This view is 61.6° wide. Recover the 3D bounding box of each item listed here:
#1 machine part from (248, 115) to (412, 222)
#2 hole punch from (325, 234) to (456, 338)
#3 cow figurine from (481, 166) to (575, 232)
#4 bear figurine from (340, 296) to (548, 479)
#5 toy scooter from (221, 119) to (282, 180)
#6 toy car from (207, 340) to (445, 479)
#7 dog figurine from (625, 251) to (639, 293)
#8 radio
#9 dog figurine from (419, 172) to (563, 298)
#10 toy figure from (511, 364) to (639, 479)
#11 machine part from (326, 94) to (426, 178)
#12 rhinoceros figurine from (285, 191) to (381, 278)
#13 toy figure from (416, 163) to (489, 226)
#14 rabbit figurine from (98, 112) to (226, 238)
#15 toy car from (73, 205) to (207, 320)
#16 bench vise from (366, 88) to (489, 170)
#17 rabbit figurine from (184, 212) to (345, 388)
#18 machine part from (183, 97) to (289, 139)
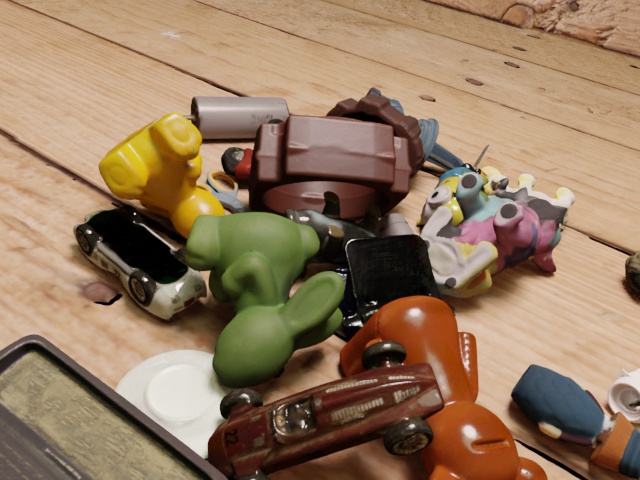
[{"bbox_3d":[0.008,-0.089,0.725,0.201,0.201,0.087,2,77,-10],"label":"machine part"},{"bbox_3d":[0.073,0.063,0.641,0.142,0.092,0.116,-2,67,-23],"label":"hole punch"},{"bbox_3d":[0.331,-0.063,0.900,0.168,0.068,0.098,26,43,22],"label":"cow figurine"},{"bbox_3d":[0.108,0.155,0.502,0.120,0.131,0.196,-6,56,-21],"label":"bear figurine"},{"bbox_3d":[-0.060,-0.134,0.884,0.135,0.075,0.184,25,40,20],"label":"toy scooter"},{"bbox_3d":[-0.001,0.147,0.441,0.202,0.053,0.089,-21,44,10],"label":"toy car"},{"bbox_3d":[0.509,0.090,0.715,0.191,0.121,0.172,11,28,26],"label":"dog figurine"},{"bbox_3d":[-0.193,0.178,0.395,0.230,0.073,0.131,26,37,22],"label":"radio"},{"bbox_3d":[0.248,0.012,0.744,0.219,0.191,0.109,26,12,-47],"label":"dog figurine"},{"bbox_3d":[0.269,0.183,0.531,0.155,0.064,0.057,34,3,23],"label":"toy figure"},{"bbox_3d":[0.074,-0.136,0.837,0.180,0.179,0.056,22,32,16],"label":"machine part"},{"bbox_3d":[-0.001,-0.002,0.681,0.190,0.112,0.073,6,56,-30],"label":"rhinoceros figurine"},{"bbox_3d":[0.221,-0.063,0.855,0.089,0.082,0.180,23,33,18],"label":"toy figure"},{"bbox_3d":[-0.194,-0.062,0.698,0.122,0.173,0.162,-46,21,-18],"label":"rabbit figurine"},{"bbox_3d":[-0.216,0.020,0.637,0.202,0.056,0.073,32,46,30],"label":"toy car"},{"bbox_3d":[0.176,-0.174,0.979,0.240,0.128,0.224,26,22,-14],"label":"bench vise"},{"bbox_3d":[-0.055,0.069,0.551,0.159,0.121,0.170,-1,58,0],"label":"rabbit figurine"},{"bbox_3d":[-0.147,-0.224,0.988,0.243,0.079,0.079,-4,37,-22],"label":"machine part"}]
